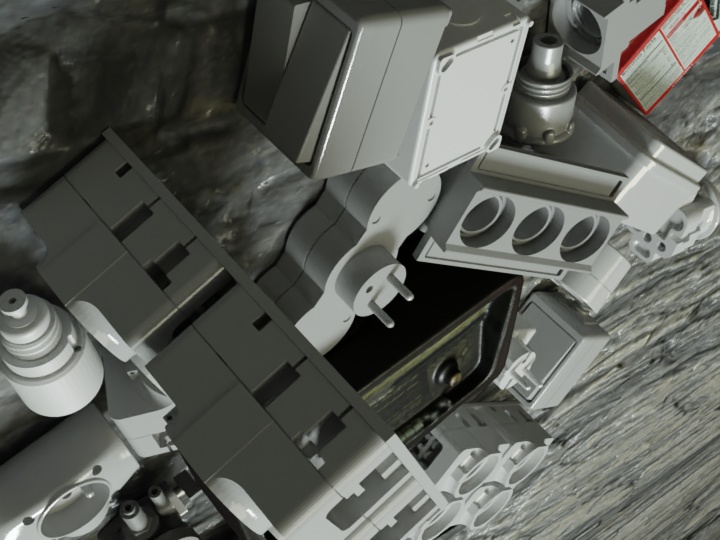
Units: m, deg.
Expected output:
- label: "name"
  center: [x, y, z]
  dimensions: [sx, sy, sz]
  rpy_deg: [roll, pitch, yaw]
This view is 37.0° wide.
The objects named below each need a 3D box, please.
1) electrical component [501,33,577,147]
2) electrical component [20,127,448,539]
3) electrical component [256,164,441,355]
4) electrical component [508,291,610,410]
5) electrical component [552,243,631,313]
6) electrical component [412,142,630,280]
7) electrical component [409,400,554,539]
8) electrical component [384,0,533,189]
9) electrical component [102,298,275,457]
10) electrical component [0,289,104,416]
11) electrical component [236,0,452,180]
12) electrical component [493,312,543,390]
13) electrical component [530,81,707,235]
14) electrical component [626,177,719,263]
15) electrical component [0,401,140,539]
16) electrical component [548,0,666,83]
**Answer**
- label: "electrical component"
  center: [0.105, -0.106, 0.625]
  dimensions: [0.048, 0.048, 0.062]
  rpy_deg: [-28, 141, -29]
- label: "electrical component"
  center: [-0.056, 0.039, 0.450]
  dimensions: [0.060, 0.186, 0.105]
  rpy_deg: [-42, 152, -6]
- label: "electrical component"
  center: [0.000, 0.000, 0.591]
  dimensions: [0.052, 0.073, 0.138]
  rpy_deg: [6, 123, -55]
- label: "electrical component"
  center: [0.157, 0.061, 0.895]
  dimensions: [0.061, 0.062, 0.096]
  rpy_deg: [3, 126, -55]
- label: "electrical component"
  center: [0.181, -0.001, 0.856]
  dimensions: [0.047, 0.055, 0.055]
  rpy_deg: [-50, 152, 2]
- label: "electrical component"
  center: [0.090, -0.040, 0.636]
  dimensions: [0.121, 0.063, 0.078]
  rpy_deg: [7, 124, -38]
- label: "electrical component"
  center: [0.092, 0.179, 0.966]
  dimensions: [0.105, 0.060, 0.186]
  rpy_deg: [-55, 151, 17]
- label: "electrical component"
  center: [0.034, -0.091, 0.529]
  dimensions: [0.062, 0.061, 0.096]
  rpy_deg: [-28, 147, -30]
- label: "electrical component"
  center: [-0.080, 0.053, 0.547]
  dimensions: [0.089, 0.050, 0.055]
  rpy_deg: [-14, 147, -2]
- label: "electrical component"
  center: [-0.143, 0.034, 0.482]
  dimensions: [0.040, 0.040, 0.078]
  rpy_deg: [-36, 150, -18]
- label: "electrical component"
  center: [-0.010, -0.096, 0.465]
  dimensions: [0.061, 0.062, 0.096]
  rpy_deg: [-19, 142, -40]
- label: "electrical component"
  center: [0.107, 0.064, 0.816]
  dimensions: [0.066, 0.077, 0.047]
  rpy_deg: [-1, 128, -52]
- label: "electrical component"
  center: [0.177, -0.074, 0.726]
  dimensions: [0.057, 0.078, 0.113]
  rpy_deg: [-51, 152, 18]
- label: "electrical component"
  center: [0.266, -0.048, 0.902]
  dimensions: [0.057, 0.058, 0.078]
  rpy_deg: [-21, 143, -33]
- label: "electrical component"
  center: [-0.156, 0.117, 0.570]
  dimensions: [0.077, 0.044, 0.079]
  rpy_deg: [-37, 151, -16]
- label: "electrical component"
  center: [0.143, -0.153, 0.615]
  dimensions: [0.064, 0.042, 0.081]
  rpy_deg: [-37, 152, -18]
